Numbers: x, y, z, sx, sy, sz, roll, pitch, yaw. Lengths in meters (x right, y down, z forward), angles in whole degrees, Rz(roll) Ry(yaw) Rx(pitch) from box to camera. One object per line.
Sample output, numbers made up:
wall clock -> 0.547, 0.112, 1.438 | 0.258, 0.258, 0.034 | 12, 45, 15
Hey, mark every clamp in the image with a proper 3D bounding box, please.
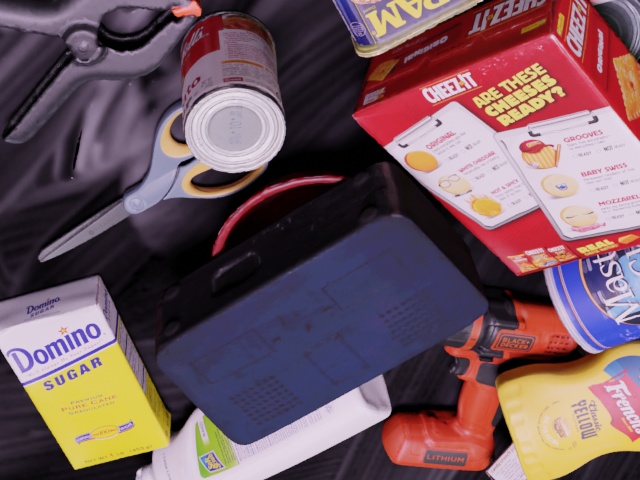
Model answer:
clamp -> -0.166, -0.142, 0.709 | 0.171, 0.039, 0.120 | -26, 133, 6

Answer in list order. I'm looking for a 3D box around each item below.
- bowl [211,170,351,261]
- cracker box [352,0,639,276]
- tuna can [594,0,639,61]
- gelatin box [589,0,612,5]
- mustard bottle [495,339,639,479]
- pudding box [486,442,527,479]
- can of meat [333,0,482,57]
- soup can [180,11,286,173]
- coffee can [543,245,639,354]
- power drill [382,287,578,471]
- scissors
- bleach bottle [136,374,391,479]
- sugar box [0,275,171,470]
bowl -> -0.005, 0.001, 0.834 | 0.162, 0.055, 0.162 | -4, 129, -5
cracker box -> 0.155, -0.072, 0.757 | 0.164, 0.072, 0.213 | -18, 134, 40
tuna can -> 0.187, -0.148, 0.757 | 0.086, 0.034, 0.086 | -4, 129, -5
gelatin box -> 0.204, -0.199, 0.699 | 0.089, 0.030, 0.073 | -14, 94, 2
mustard bottle -> 0.251, 0.133, 0.893 | 0.192, 0.058, 0.096 | -18, 98, 9
pudding box -> 0.211, 0.184, 0.982 | 0.113, 0.039, 0.090 | -52, 157, 10
can of meat -> 0.050, -0.183, 0.696 | 0.102, 0.057, 0.084 | -25, 125, 11
soup can -> -0.059, -0.100, 0.716 | 0.068, 0.102, 0.068 | -4, 129, -5
coffee can -> 0.261, 0.020, 0.835 | 0.141, 0.102, 0.102 | -25, 129, 32
power drill -> 0.118, 0.122, 0.948 | 0.184, 0.057, 0.188 | 9, 127, -15
scissors -> -0.139, -0.048, 0.803 | 0.202, 0.016, 0.096 | -17, 127, 6
bleach bottle -> -0.063, 0.160, 0.938 | 0.251, 0.102, 0.068 | -30, 154, 23
sugar box -> -0.198, 0.116, 0.905 | 0.093, 0.048, 0.176 | -16, 130, 4
